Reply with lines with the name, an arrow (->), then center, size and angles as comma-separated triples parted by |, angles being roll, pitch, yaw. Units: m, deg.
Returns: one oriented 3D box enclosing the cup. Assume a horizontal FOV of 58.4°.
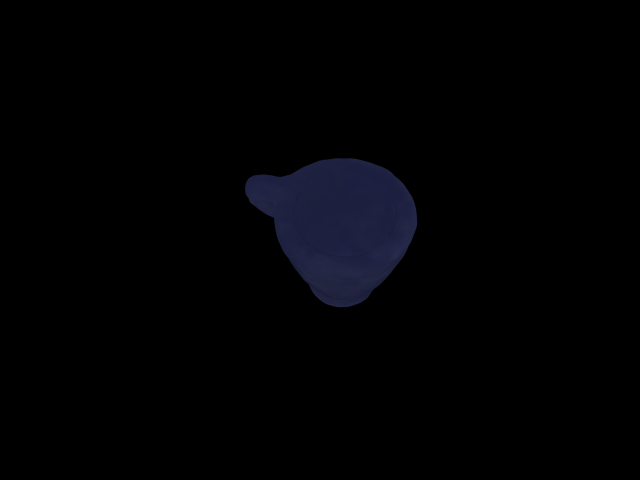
cup -> 0.004, 0.001, 0.400 | 0.117, 0.095, 0.092 | 20, 59, 13
